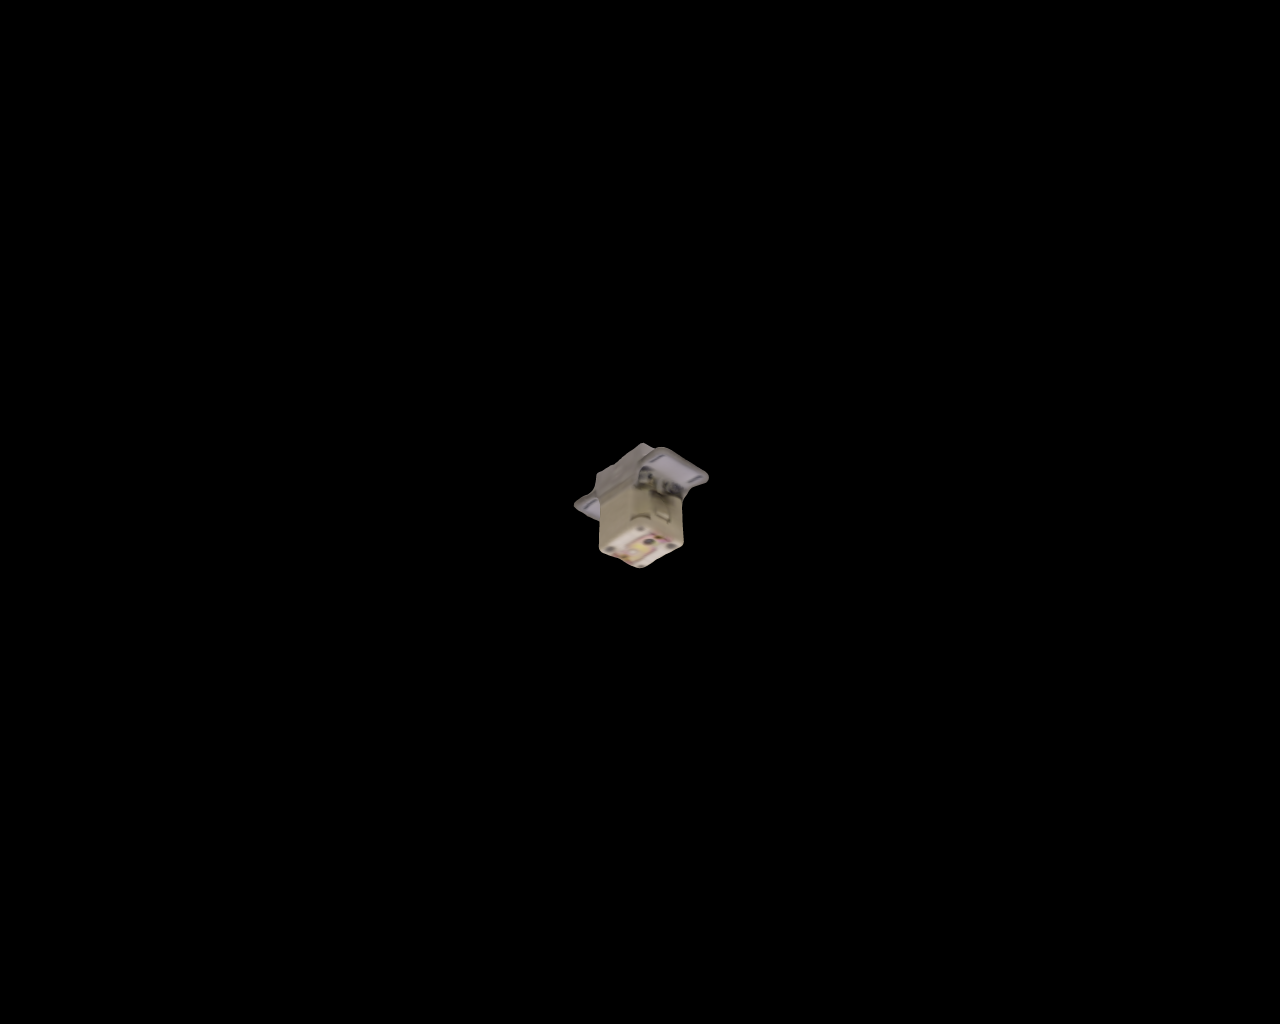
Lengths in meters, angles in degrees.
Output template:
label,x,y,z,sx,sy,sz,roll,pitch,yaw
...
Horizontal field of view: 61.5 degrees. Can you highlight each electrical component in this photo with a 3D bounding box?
label,x,y,z,sx,sy,sz,roll,pitch,yaw
electrical component,0.001,-0.003,0.650,0.042,0.064,0.081,27,-44,-33
